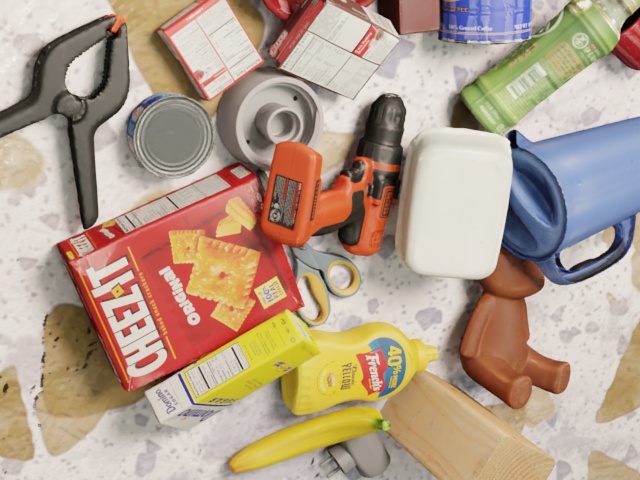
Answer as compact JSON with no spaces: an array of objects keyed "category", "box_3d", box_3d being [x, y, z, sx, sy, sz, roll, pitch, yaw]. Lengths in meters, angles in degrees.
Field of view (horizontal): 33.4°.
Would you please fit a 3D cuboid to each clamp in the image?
[{"category":"clamp","box_3d":[-0.241,-0.122,1.043,0.164,0.036,0.210,37,88,-29]}]

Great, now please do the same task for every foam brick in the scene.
[{"category":"foam brick","box_3d":[0.095,-0.262,1.144,0.051,0.053,0.078,-11,111,-22]}]

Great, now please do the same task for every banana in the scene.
[{"category":"banana","box_3d":[-0.009,0.226,1.231,0.198,0.069,0.037,-20,82,13]}]

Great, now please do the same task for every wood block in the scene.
[{"category":"wood block","box_3d":[0.165,0.234,1.243,0.090,0.206,0.090,30,92,-29]}]

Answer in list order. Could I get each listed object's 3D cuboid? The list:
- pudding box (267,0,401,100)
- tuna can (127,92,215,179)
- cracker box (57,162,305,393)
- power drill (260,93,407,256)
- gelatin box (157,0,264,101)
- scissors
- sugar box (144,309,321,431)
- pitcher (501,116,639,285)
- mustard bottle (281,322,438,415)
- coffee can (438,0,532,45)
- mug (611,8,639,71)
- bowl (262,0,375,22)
[{"category":"pudding box","box_3d":[0.015,-0.203,1.105,0.113,0.039,0.090,18,123,-39]},{"category":"tuna can","box_3d":[-0.153,-0.108,1.090,0.086,0.034,0.086,-7,109,-22]},{"category":"cracker box","box_3d":[-0.141,0.038,1.119,0.213,0.072,0.164,-26,115,-15]},{"category":"power drill","box_3d":[0.023,-0.067,1.128,0.187,0.057,0.184,-7,111,-53]},{"category":"gelatin box","box_3d":[-0.111,-0.197,1.084,0.073,0.030,0.089,-38,118,-11]},{"category":"scissors","box_3d":[-0.008,0.001,1.201,0.096,0.016,0.202,-19,113,-20]},{"category":"sugar box","box_3d":[-0.091,0.142,1.141,0.176,0.048,0.093,-33,161,2]},{"category":"pitcher","box_3d":[0.320,-0.060,1.250,0.242,0.145,0.149,-18,135,-31]},{"category":"mustard bottle","box_3d":[0.051,0.145,1.248,0.191,0.058,0.096,-6,111,-23]},{"category":"coffee can","box_3d":[0.178,-0.287,1.146,0.102,0.103,0.140,-9,109,-22]},{"category":"mug","box_3d":[0.373,-0.263,1.260,0.081,0.093,0.117,31,56,-34]},{"category":"bowl","box_3d":[0.003,-0.296,1.069,0.162,0.055,0.162,-15,140,-13]}]
